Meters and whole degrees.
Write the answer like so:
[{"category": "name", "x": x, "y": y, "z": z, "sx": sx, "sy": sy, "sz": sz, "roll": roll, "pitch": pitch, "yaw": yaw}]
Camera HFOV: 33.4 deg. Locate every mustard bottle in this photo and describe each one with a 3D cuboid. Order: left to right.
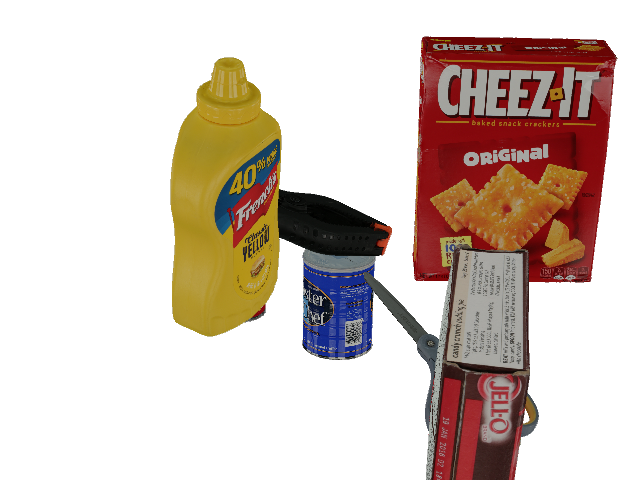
[{"category": "mustard bottle", "x": -0.062, "y": -0.034, "z": 0.720, "sx": 0.058, "sy": 0.192, "sz": 0.096, "roll": 22, "pitch": 40, "yaw": 24}]

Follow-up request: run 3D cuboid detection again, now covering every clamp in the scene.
[{"category": "clamp", "x": -0.035, "y": -0.021, "z": 1.027, "sx": 0.210, "sy": 0.036, "sz": 0.164, "roll": 18, "pitch": 25, "yaw": -2}]

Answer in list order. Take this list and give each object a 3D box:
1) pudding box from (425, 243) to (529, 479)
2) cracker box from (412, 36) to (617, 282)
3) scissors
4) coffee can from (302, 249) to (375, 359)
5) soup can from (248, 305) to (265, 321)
[{"category": "pudding box", "x": 0.070, "y": 0.065, "z": 0.470, "sx": 0.039, "sy": 0.090, "sz": 0.113, "roll": 7, "pitch": 26, "yaw": 5}, {"category": "cracker box", "x": 0.168, "y": -0.069, "z": 0.954, "sx": 0.164, "sy": 0.214, "sz": 0.072, "roll": 1, "pitch": 23, "yaw": 2}, {"category": "scissors", "x": 0.082, "y": 0.101, "z": 0.863, "sx": 0.202, "sy": 0.016, "sz": 0.096, "roll": 35, "pitch": 51, "yaw": 27}, {"category": "coffee can", "x": 0.025, "y": 0.085, "z": 1.519, "sx": 0.103, "sy": 0.140, "sz": 0.103, "roll": 1, "pitch": 21, "yaw": 0}, {"category": "soup can", "x": -0.099, "y": 0.036, "z": 1.238, "sx": 0.068, "sy": 0.102, "sz": 0.068, "roll": 0, "pitch": 19, "yaw": 0}]
